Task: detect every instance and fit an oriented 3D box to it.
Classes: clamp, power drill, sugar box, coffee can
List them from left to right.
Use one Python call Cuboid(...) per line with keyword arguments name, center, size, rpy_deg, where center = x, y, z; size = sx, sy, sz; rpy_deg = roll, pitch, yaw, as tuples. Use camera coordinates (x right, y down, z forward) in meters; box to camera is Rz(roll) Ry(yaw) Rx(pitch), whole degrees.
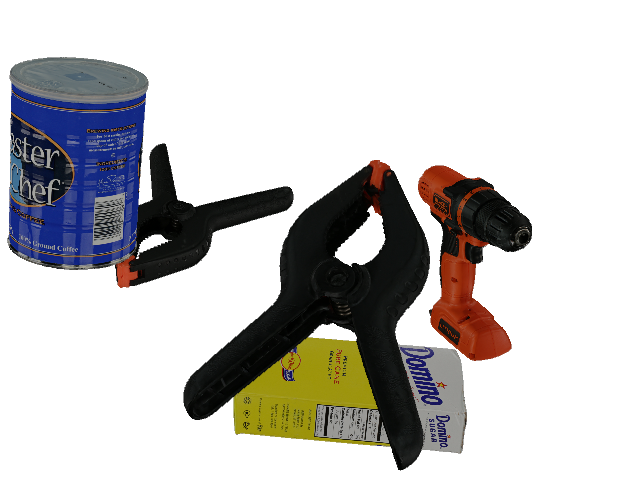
Cuboid(name="coffee can", center=(-0.190, -0.062, 0.832), size=(0.103, 0.140, 0.103), rpy_deg=(7, 23, -3))
Cuboid(name="clamp", center=(-0.147, -0.026, 1.055), size=(0.165, 0.036, 0.209), rpy_deg=(24, 41, 21))
Cuboid(name="sugar box", center=(0.023, 0.117, 0.838), size=(0.176, 0.048, 0.093), rpy_deg=(2, 27, 2))
Cuboid(name="clamp", center=(0.018, 0.036, 0.546), size=(0.120, 0.171, 0.039), rpy_deg=(21, -26, 15))
Cuboid(name="power drill", center=(0.164, 0.028, 1.121), size=(0.057, 0.188, 0.185), rpy_deg=(-12, 25, -18))
